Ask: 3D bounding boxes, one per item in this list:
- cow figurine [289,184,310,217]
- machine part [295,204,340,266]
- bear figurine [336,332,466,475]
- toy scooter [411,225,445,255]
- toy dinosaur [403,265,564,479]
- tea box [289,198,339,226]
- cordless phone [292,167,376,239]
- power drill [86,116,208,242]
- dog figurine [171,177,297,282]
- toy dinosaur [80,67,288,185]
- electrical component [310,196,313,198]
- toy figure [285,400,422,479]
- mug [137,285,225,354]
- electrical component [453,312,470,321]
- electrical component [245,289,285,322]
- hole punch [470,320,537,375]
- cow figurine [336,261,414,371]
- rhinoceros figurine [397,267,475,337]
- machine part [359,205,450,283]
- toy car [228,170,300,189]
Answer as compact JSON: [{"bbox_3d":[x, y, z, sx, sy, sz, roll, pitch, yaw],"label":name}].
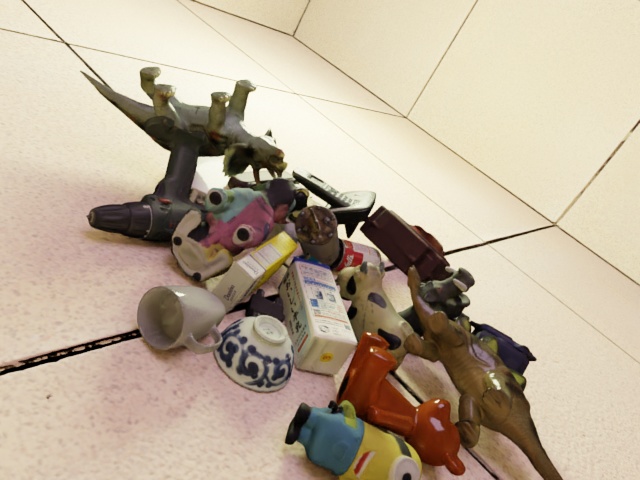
[{"bbox_3d":[-0.106,-0.071,1.065,0.167,0.068,0.098,-11,-4,-11],"label":"cow figurine"},{"bbox_3d":[-0.002,-0.003,1.016,0.079,0.079,0.243,37,-12,13],"label":"machine part"},{"bbox_3d":[0.128,0.235,0.764,0.196,0.132,0.120,24,5,1],"label":"bear figurine"},{"bbox_3d":[0.257,0.015,1.386,0.184,0.075,0.135,3,37,-53],"label":"toy scooter"},{"bbox_3d":[0.274,0.243,0.865,0.198,0.105,0.471,-5,62,-58],"label":"toy dinosaur"},{"bbox_3d":[-0.044,-0.052,1.176,0.170,0.068,0.098,33,25,0],"label":"tea box"},{"bbox_3d":[0.025,-0.101,1.156,0.184,0.088,0.146,36,25,-1],"label":"cordless phone"},{"bbox_3d":[-0.264,-0.098,0.901,0.232,0.086,0.207,15,67,-44],"label":"power drill"},{"bbox_3d":[-0.131,-0.030,0.914,0.108,0.191,0.219,50,22,3],"label":"dog figurine"},{"bbox_3d":[-0.244,-0.216,1.034,0.405,0.192,0.131,11,35,5],"label":"toy dinosaur"},{"bbox_3d":[-0.008,-0.061,1.262,0.102,0.045,0.078,30,23,-2],"label":"electrical component"},{"bbox_3d":[0.046,0.262,0.678,0.180,0.082,0.089,28,27,1],"label":"toy figure"},{"bbox_3d":[-0.172,0.106,0.728,0.110,0.080,0.107,35,16,22],"label":"mug"},{"bbox_3d":[0.269,0.181,1.084,0.119,0.074,0.048,30,25,9],"label":"electrical component"},{"bbox_3d":[-0.087,0.116,0.870,0.063,0.021,0.094,26,24,-11],"label":"electrical component"},{"bbox_3d":[0.316,0.232,1.003,0.142,0.115,0.092,32,33,4],"label":"hole punch"},{"bbox_3d":[0.092,0.121,0.936,0.085,0.127,0.195,8,35,-46],"label":"cow figurine"},{"bbox_3d":[0.207,0.125,0.994,0.112,0.190,0.073,44,18,-17],"label":"rhinoceros figurine"},{"bbox_3d":[0.198,0.023,1.207,0.202,0.087,0.200,44,6,30],"label":"machine part"},{"bbox_3d":[-0.133,-0.135,1.253,0.089,0.053,0.202,32,26,29],"label":"toy car"}]
